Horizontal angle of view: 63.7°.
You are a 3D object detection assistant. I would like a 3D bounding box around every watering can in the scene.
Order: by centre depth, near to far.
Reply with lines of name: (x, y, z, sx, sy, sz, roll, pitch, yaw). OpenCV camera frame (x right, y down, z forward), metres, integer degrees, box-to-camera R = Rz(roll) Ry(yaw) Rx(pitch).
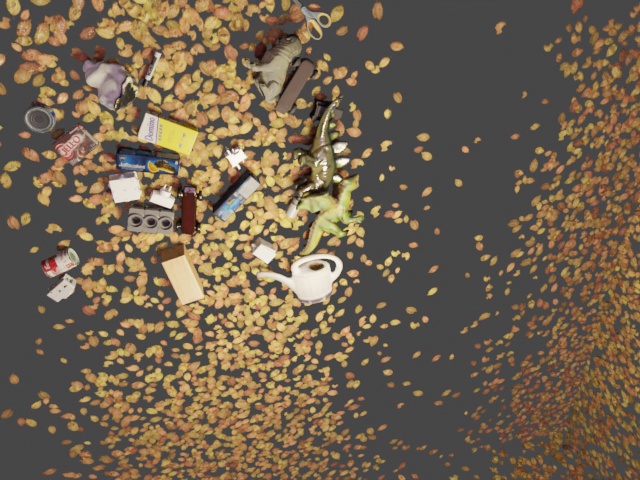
watering can: (-0.074, 0.163, 2.094, 0.348, 0.106, 0.219, -13, 123, -7)

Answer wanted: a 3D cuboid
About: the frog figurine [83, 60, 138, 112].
frog figurine: (-0.649, -0.480, 1.582, 0.160, 0.125, 0.135, 31, 120, 8)

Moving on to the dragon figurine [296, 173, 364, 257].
dragon figurine: (0.006, -0.098, 1.947, 0.407, 0.125, 0.239, -39, 127, 15)
